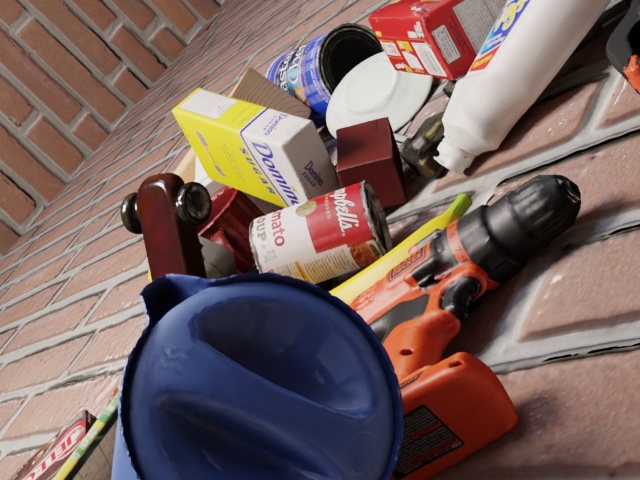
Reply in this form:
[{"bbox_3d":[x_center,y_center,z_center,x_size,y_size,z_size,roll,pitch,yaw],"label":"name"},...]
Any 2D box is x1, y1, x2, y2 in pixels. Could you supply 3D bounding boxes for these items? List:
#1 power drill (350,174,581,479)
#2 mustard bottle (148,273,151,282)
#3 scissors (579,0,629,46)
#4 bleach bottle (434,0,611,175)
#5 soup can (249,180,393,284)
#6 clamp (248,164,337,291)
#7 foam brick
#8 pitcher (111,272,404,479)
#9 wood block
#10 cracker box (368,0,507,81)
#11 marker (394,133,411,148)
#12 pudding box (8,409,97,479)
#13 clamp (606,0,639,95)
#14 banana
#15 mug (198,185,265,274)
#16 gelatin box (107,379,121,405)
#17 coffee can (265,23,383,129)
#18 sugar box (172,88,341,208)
[{"bbox_3d":[0.082,0.052,0.648,0.185,0.057,0.187,-39,16,29],"label":"power drill"},{"bbox_3d":[-0.148,0.042,1.183,0.096,0.058,0.192,-41,18,5],"label":"mustard bottle"},{"bbox_3d":[0.223,-0.183,0.918,0.202,0.016,0.096,-38,19,21],"label":"scissors"},{"bbox_3d":[0.170,-0.162,0.848,0.251,0.068,0.102,-59,14,14],"label":"bleach bottle"},{"bbox_3d":[0.001,-0.001,0.874,0.102,0.068,0.068,-18,25,13],"label":"soup can"},{"bbox_3d":[-0.007,0.001,0.989,0.165,0.036,0.209,-9,39,52],"label":"clamp"},{"bbox_3d":[0.046,-0.067,0.960,0.053,0.051,0.078,-13,33,10],"label":"foam brick"},{"bbox_3d":[-0.046,0.130,0.582,0.243,0.145,0.149,121,156,-62],"label":"pitcher"},{"bbox_3d":[-0.109,-0.091,1.268,0.206,0.090,0.090,-47,14,41],"label":"wood block"},{"bbox_3d":[0.167,-0.235,0.997,0.213,0.072,0.164,-33,17,-5],"label":"cracker box"},{"bbox_3d":[0.077,-0.095,1.045,0.020,0.020,0.121,-46,17,-2],"label":"marker"},{"bbox_3d":[-0.259,0.229,1.047,0.113,0.039,0.090,-45,18,2],"label":"pudding box"},{"bbox_3d":[0.249,-0.169,0.789,0.171,0.039,0.120,-54,18,-26],"label":"clamp"},{"bbox_3d":[0.038,0.038,0.815,0.198,0.037,0.069,-35,5,27],"label":"banana"},{"bbox_3d":[-0.087,0.003,1.093,0.093,0.081,0.117,-43,18,5],"label":"mug"},{"bbox_3d":[-0.180,0.161,0.998,0.089,0.030,0.073,-63,18,2],"label":"gelatin box"},{"bbox_3d":[0.008,-0.192,1.276,0.102,0.102,0.141,-53,19,-22],"label":"coffee can"},{"bbox_3d":[-0.059,-0.082,1.005,0.048,0.093,0.176,-42,38,-20],"label":"sugar box"}]
